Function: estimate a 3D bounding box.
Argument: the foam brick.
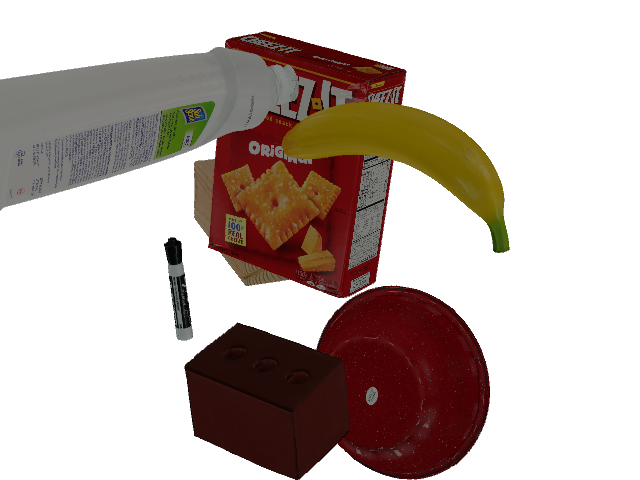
[{"bbox_3d":[-0.030,0.090,0.607,0.078,0.051,0.052,16,34,30],"label":"foam brick"}]

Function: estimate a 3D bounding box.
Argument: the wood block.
[{"bbox_3d":[-0.089,-0.031,1.363,0.090,0.090,0.206,-8,27,-22],"label":"wood block"}]

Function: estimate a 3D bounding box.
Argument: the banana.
[{"bbox_3d":[0.051,-0.059,0.731,0.198,0.070,0.037,28,16,34],"label":"banana"}]

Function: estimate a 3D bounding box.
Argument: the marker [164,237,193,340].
[{"bbox_3d":[-0.158,0.054,1.185,0.020,0.121,0.020,-4,22,1],"label":"marker"}]

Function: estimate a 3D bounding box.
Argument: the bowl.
[{"bbox_3d":[0.052,0.119,0.862,0.162,0.162,0.055,0,3,30],"label":"bowl"}]

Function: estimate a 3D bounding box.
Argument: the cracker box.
[{"bbox_3d":[-0.019,-0.071,1.003,0.164,0.214,0.071,21,27,29],"label":"cracker box"}]

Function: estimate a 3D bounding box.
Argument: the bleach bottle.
[{"bbox_3d":[-0.135,-0.089,0.788,0.250,0.068,0.103,-15,-24,-24],"label":"bleach bottle"}]
